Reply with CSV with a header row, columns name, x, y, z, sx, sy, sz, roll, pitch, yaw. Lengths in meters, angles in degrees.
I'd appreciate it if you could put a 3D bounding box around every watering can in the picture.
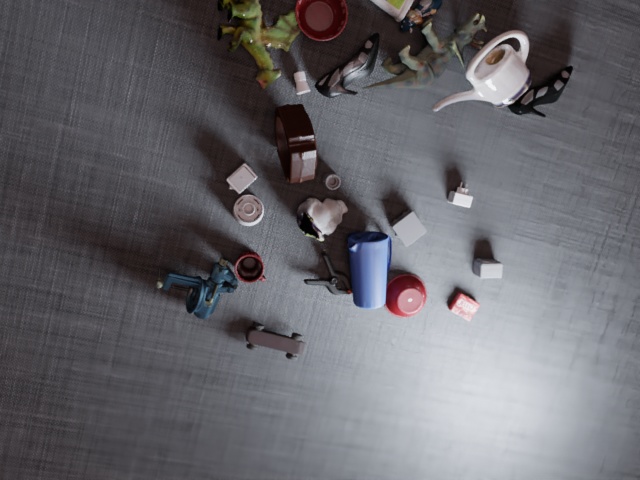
name,x,y,z,sx,sy,sz,roll,pitch,yaw
watering can,0.535,-0.501,1.645,0.222,0.106,0.343,30,114,-36

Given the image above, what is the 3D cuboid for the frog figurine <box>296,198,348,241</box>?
name,x,y,z,sx,sy,sz,roll,pitch,yaw
frog figurine,0.005,-0.084,1.668,0.137,0.121,0.162,48,55,-6

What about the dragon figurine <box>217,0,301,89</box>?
name,x,y,z,sx,sy,sz,roll,pitch,yaw
dragon figurine,-0.174,-0.665,1.541,0.243,0.123,0.406,0,103,-26
